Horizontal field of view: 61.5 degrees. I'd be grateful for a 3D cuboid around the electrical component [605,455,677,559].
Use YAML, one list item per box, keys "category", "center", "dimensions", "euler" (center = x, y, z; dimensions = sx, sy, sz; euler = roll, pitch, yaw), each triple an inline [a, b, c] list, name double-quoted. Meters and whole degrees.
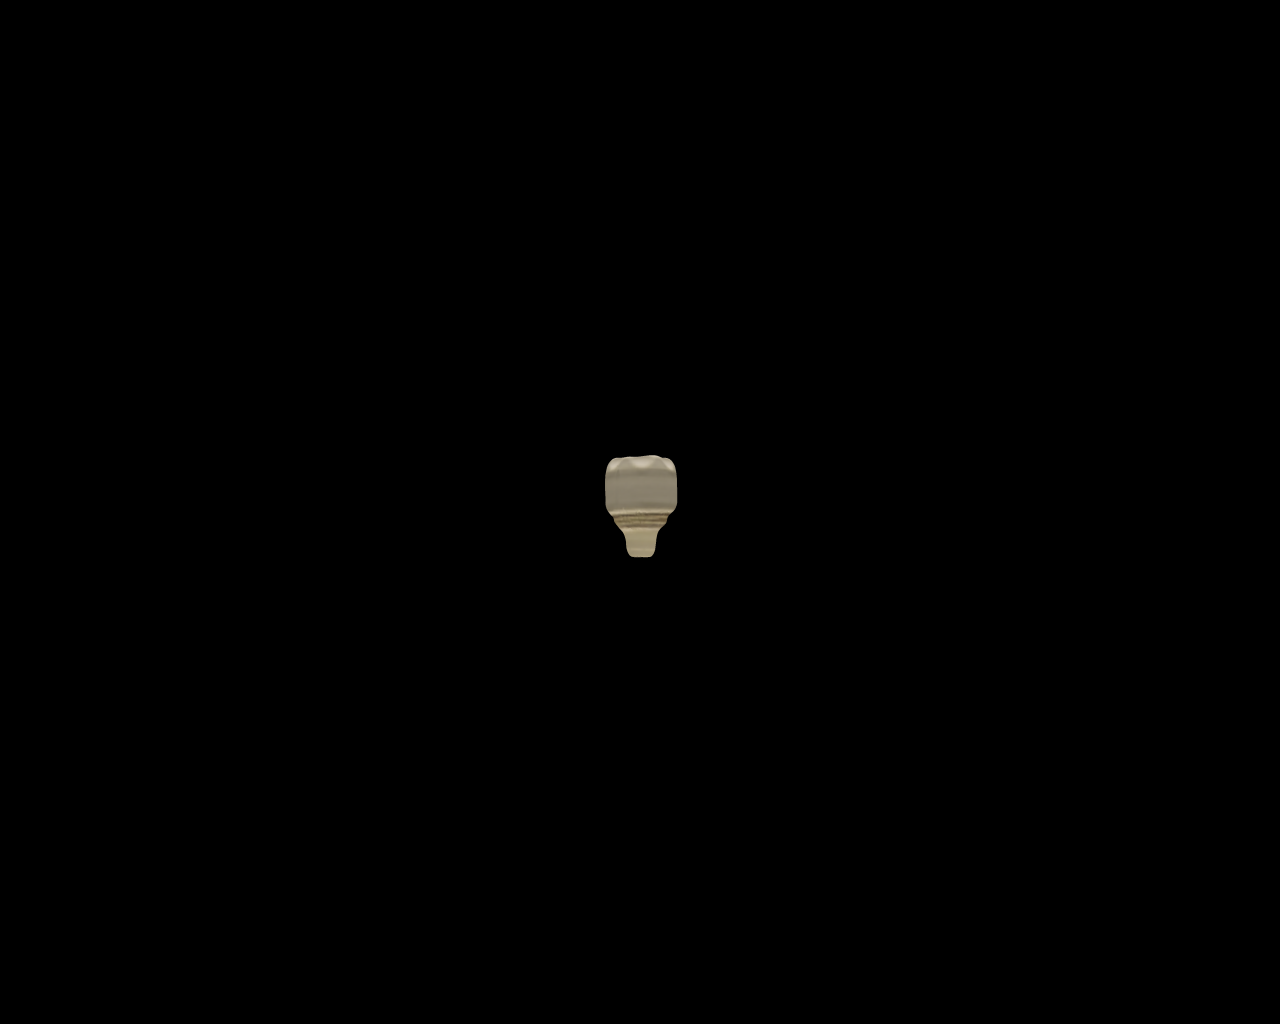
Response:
- category: "electrical component"
  center: [0.001, -0.003, 0.650]
  dimensions: [0.043, 0.062, 0.043]
  euler: [0, -3, 0]
